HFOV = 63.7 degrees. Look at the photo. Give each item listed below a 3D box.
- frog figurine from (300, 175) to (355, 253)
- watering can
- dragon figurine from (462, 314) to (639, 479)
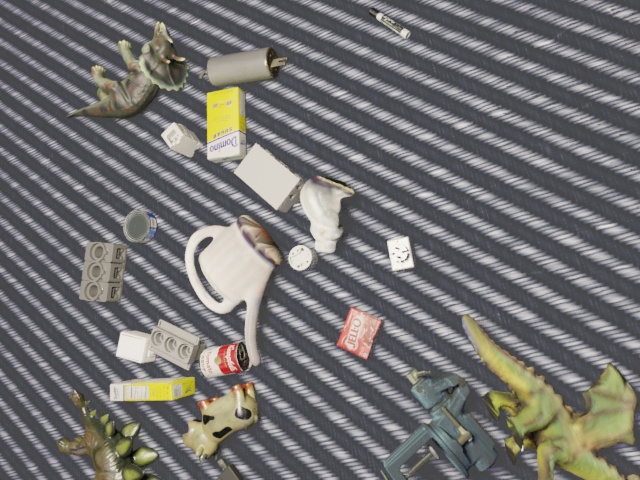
[{"bbox_3d":[0.003,-0.057,1.134,0.139,0.122,0.158,35,106,54],"label":"frog figurine"},{"bbox_3d":[-0.174,0.090,1.177,0.223,0.103,0.352,-43,69,9],"label":"watering can"},{"bbox_3d":[0.442,0.300,0.935,0.243,0.121,0.415,-18,77,-1],"label":"dragon figurine"}]
